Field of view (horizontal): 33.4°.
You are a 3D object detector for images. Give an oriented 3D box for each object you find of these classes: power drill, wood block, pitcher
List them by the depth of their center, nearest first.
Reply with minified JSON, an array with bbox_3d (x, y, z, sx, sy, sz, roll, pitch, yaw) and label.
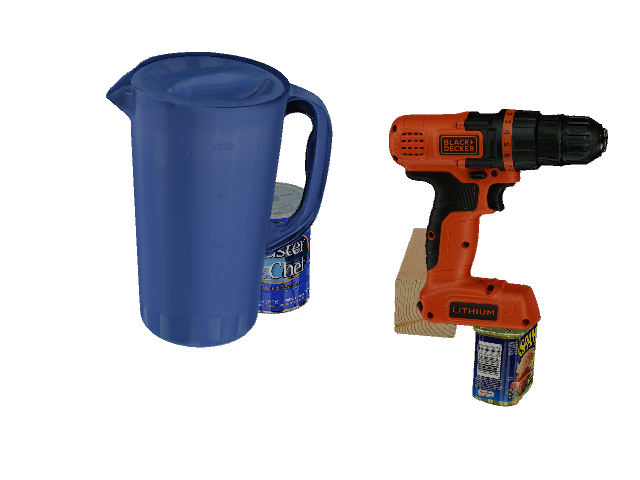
[{"bbox_3d":[0.152,-0.020,0.923,0.185,0.188,0.057,3,13,22],"label":"power drill"},{"bbox_3d":[-0.090,-0.032,0.928,0.149,0.243,0.144,25,34,32],"label":"pitcher"},{"bbox_3d":[0.172,0.060,1.626,0.091,0.090,0.206,4,23,11],"label":"wood block"}]

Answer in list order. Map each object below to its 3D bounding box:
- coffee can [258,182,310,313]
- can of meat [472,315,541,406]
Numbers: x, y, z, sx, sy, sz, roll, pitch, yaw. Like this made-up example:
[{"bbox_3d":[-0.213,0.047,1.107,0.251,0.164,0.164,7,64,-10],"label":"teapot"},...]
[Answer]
[{"bbox_3d":[-0.063,0.008,1.369,0.103,0.140,0.103,1,26,-1],"label":"coffee can"},{"bbox_3d":[0.206,0.129,1.190,0.058,0.084,0.101,8,14,25],"label":"can of meat"}]
